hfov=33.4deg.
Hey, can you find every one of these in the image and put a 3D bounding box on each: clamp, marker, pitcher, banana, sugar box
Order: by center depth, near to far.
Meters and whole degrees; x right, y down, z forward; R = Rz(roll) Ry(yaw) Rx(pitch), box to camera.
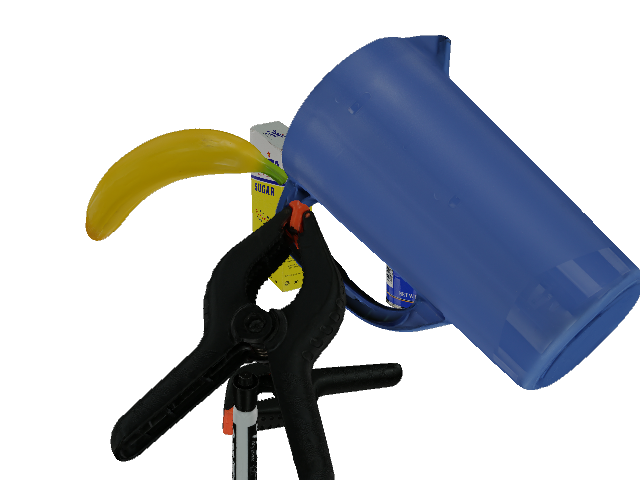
[{"bbox_3d":[-0.024,0.061,0.574,0.120,0.171,0.039,21,-22,13],"label":"clamp"},{"bbox_3d":[0.088,-0.010,0.731,0.144,0.243,0.149,-28,-27,-33],"label":"pitcher"},{"bbox_3d":[-0.054,0.140,0.760,0.020,0.121,0.020,2,35,-2],"label":"marker"},{"bbox_3d":[-0.124,-0.048,0.851,0.198,0.069,0.037,-14,20,29],"label":"banana"},{"bbox_3d":[-0.022,0.147,1.107,0.165,0.036,0.209,17,28,23],"label":"clamp"},{"bbox_3d":[-0.046,-0.040,1.230,0.048,0.176,0.093,-14,27,-23],"label":"sugar box"}]

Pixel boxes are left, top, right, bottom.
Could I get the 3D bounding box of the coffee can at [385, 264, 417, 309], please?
[{"bbox_3d":[0.116,-0.007,1.067,0.103,0.140,0.103,-1,14,0],"label":"coffee can"}]
